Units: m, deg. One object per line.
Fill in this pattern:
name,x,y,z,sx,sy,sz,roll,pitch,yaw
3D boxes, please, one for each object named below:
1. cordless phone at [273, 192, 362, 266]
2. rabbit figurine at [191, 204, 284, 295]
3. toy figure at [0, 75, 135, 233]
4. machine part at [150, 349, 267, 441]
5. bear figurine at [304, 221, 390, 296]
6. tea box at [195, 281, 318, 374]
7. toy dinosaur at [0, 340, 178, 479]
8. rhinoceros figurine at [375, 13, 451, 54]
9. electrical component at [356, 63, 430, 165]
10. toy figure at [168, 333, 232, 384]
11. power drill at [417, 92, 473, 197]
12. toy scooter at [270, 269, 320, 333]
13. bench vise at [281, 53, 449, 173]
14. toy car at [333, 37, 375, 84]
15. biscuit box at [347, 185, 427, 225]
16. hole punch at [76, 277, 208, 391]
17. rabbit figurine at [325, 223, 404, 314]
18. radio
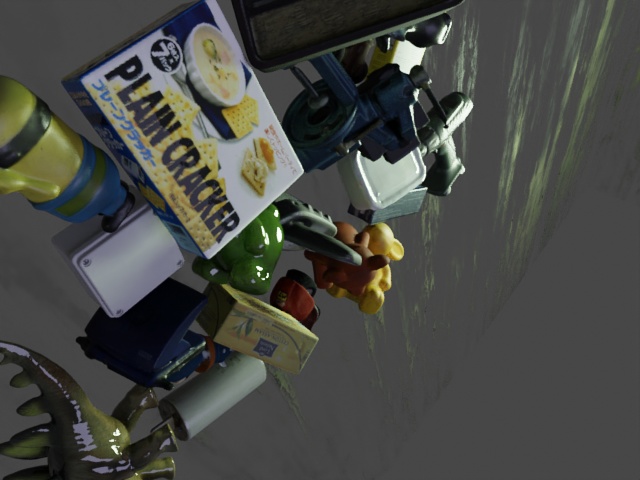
cordless phone,-0.002,-0.002,0.807,0.146,0.184,0.088,25,90,-60
rabbit figurine,-0.120,-0.028,0.678,0.170,0.121,0.159,41,77,-45
toy figure,-0.243,-0.072,0.479,0.180,0.082,0.089,35,74,-56
machine part,-0.171,0.244,0.875,0.243,0.079,0.079,-30,139,-41
bear figurine,0.049,0.046,0.907,0.120,0.196,0.131,-21,117,-7
tea box,-0.097,0.131,0.810,0.169,0.098,0.068,31,88,-35
toy dinosaur,-0.285,0.275,0.676,0.198,0.105,0.470,-23,123,-28
rhinoceros figurine,0.084,-0.284,0.676,0.190,0.112,0.073,-4,156,-41
electrical component,0.099,-0.188,0.836,0.115,0.058,0.134,-37,115,1
toy figure,-0.190,0.170,0.800,0.154,0.058,0.064,-2,123,-62
power drill,0.242,-0.185,1.137,0.232,0.086,0.207,-52,142,-19
toy scooter,-0.057,0.142,0.960,0.135,0.075,0.183,-52,153,-23
bench vise,0.026,-0.189,0.701,0.240,0.224,0.129,41,36,-46
toy car,0.068,-0.317,0.768,0.089,0.053,0.202,15,104,-57
biscuit box,0.139,-0.080,1.079,0.202,0.059,0.062,-13,126,-52
hole punch,-0.206,0.102,0.646,0.116,0.142,0.092,-40,149,-55
rabbit figurine,0.109,0.040,1.079,0.162,0.122,0.173,-29,138,-50
radio,0.021,-0.270,0.556,0.073,0.230,0.131,-97,169,-77
